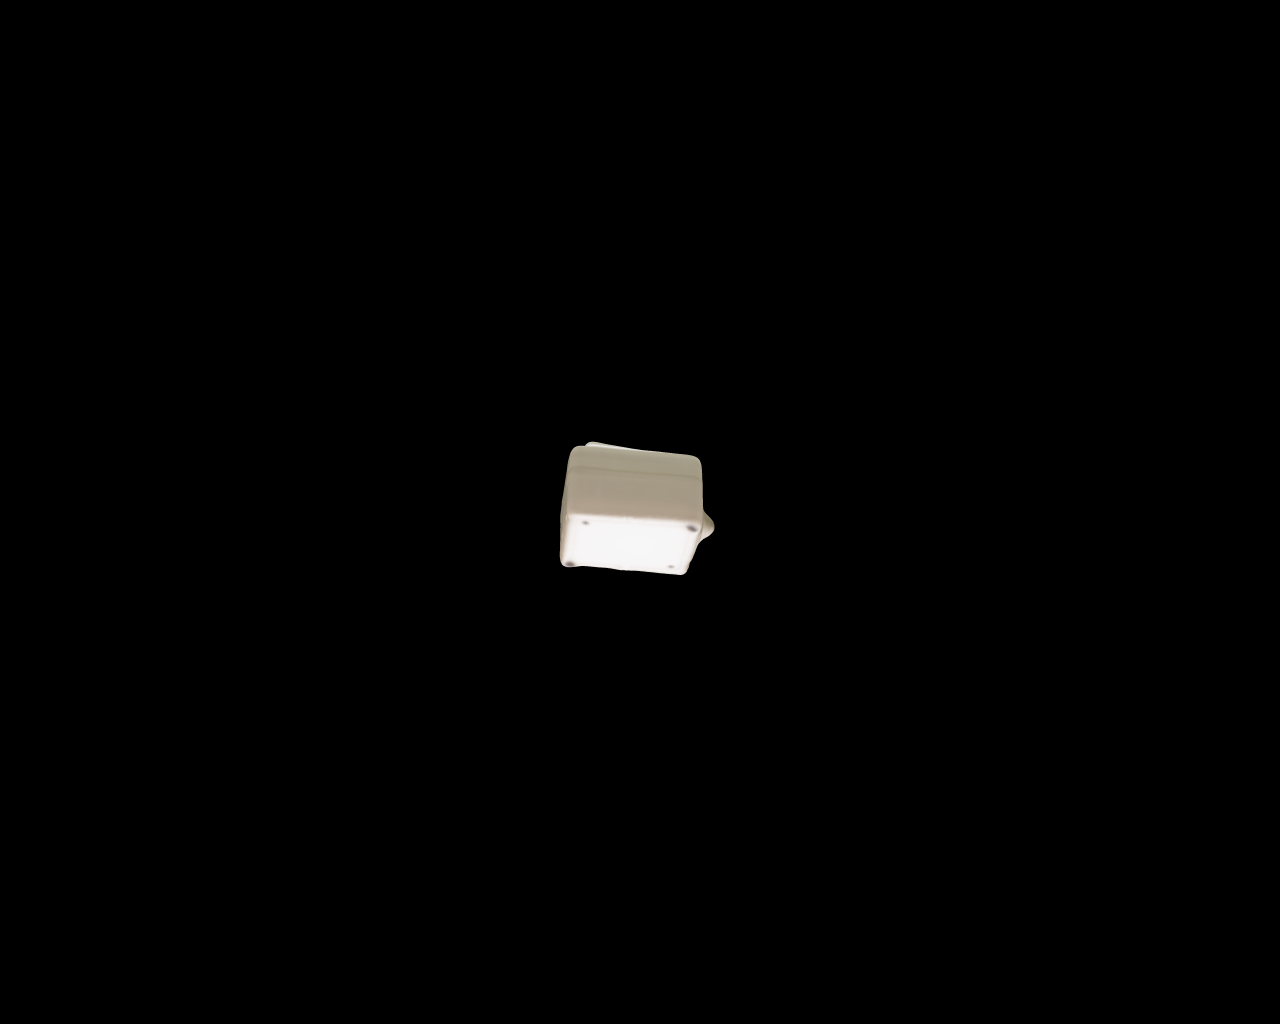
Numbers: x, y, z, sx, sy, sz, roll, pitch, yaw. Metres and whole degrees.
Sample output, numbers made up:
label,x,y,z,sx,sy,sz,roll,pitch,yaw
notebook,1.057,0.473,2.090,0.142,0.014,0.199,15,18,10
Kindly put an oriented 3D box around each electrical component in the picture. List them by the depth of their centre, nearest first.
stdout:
label,x,y,z,sx,sy,sz,roll,pitch,yaw
electrical component,0.001,-0.003,0.650,0.096,0.061,0.061,5,-36,-7
